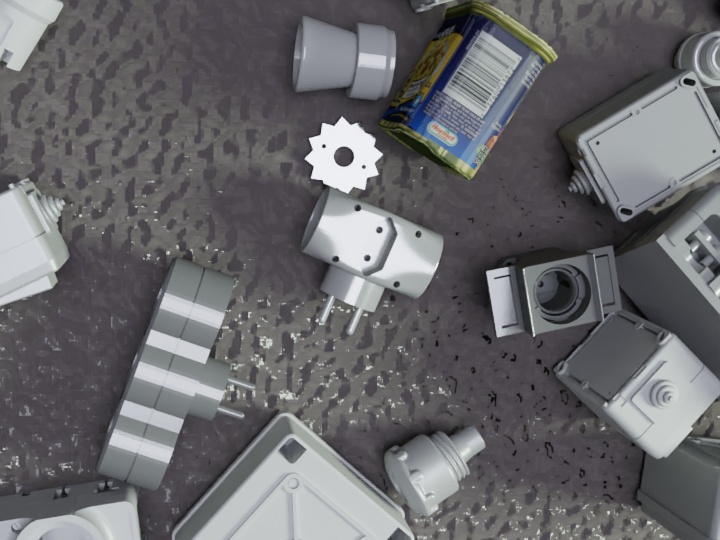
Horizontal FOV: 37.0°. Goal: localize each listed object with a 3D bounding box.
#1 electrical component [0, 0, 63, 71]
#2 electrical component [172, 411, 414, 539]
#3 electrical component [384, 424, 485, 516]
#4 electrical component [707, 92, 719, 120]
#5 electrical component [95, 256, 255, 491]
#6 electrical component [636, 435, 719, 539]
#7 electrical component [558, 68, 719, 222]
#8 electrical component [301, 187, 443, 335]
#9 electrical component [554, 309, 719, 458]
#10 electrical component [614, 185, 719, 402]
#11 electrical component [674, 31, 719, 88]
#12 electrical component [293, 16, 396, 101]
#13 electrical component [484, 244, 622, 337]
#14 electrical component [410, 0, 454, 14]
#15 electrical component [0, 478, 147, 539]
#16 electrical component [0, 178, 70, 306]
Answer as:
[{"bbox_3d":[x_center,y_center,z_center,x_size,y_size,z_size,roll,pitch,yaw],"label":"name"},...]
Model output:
[{"bbox_3d":[-0.197,-0.142,0.610,0.040,0.040,0.046,31,98,-12],"label":"electrical component"},{"bbox_3d":[-0.042,0.164,0.668,0.109,0.056,0.108,42,90,-12],"label":"electrical component"},{"bbox_3d":[0.050,0.122,0.684,0.062,0.048,0.048,-32,101,-11],"label":"electrical component"},{"bbox_3d":[0.260,-0.095,0.688,0.081,0.042,0.063,39,87,-13],"label":"electrical component"},{"bbox_3d":[-0.101,0.068,0.647,0.074,0.052,0.138,20,94,-11],"label":"electrical component"},{"bbox_3d":[0.250,0.145,0.685,0.109,0.109,0.056,7,94,-10],"label":"electrical component"},{"bbox_3d":[0.169,-0.076,0.669,0.096,0.061,0.061,-31,102,4],"label":"electrical component"},{"bbox_3d":[0.000,0.000,0.658,0.077,0.043,0.079,23,93,-11],"label":"electrical component"},{"bbox_3d":[0.177,0.072,0.669,0.061,0.096,0.061,43,89,-16],"label":"electrical component"},{"bbox_3d":[0.233,0.026,0.658,0.062,0.089,0.150,-40,89,-12],"label":"electrical component"},{"bbox_3d":[0.222,-0.131,0.666,0.035,0.061,0.035,-1,98,-9],"label":"electrical component"},{"bbox_3d":[-0.010,-0.125,0.639,0.055,0.045,0.045,5,97,-10],"label":"electrical component"},{"bbox_3d":[0.116,0.010,0.668,0.081,0.064,0.042,-11,100,-7],"label":"electrical component"},{"bbox_3d":[0.061,-0.191,0.632,0.096,0.062,0.061,-16,100,-7],"label":"electrical component"},{"bbox_3d":[-0.177,0.162,0.646,0.089,0.056,0.050,-8,99,-8],"label":"electrical component"},{"bbox_3d":[-0.209,-0.010,0.614,0.096,0.062,0.061,-26,101,-4],"label":"electrical component"}]
